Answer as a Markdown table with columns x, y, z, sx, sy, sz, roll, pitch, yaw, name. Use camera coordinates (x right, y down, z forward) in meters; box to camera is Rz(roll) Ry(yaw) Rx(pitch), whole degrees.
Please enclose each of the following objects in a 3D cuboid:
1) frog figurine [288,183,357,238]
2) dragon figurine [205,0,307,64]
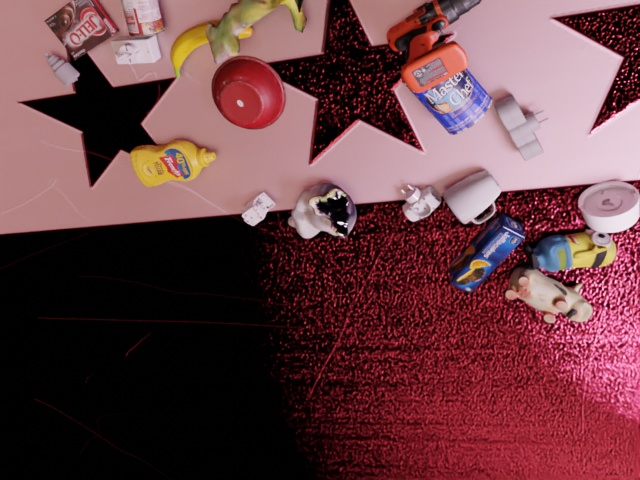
| x | y | z | sx | sy | sz | roll | pitch | yaw | name |
| --- | --- | --- | --- | --- | --- | --- | --- | --- | --- |
| 0.004 | -0.060 | 1.184 | 0.136 | 0.124 | 0.158 | 27 | 162 | -19 | frog figurine |
| -0.115 | -0.503 | 0.889 | 0.243 | 0.124 | 0.403 | 18 | 113 | 7 | dragon figurine |
